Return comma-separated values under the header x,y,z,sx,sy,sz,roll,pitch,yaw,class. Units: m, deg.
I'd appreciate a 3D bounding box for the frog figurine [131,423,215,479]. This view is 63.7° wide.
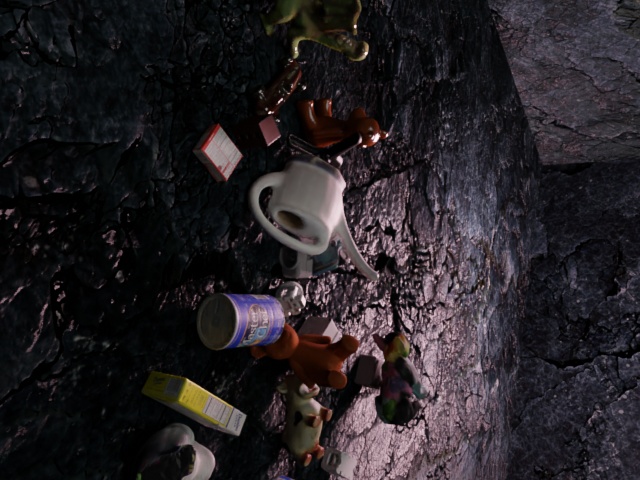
x,y,z,sx,sy,sz,roll,pitch,yaw,class
-0.247,0.383,0.880,0.158,0.123,0.138,98,-12,-81,frog figurine

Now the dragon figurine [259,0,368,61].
x,y,z,sx,sy,sz,roll,pitch,yaw,class
-0.021,-0.508,1.090,0.404,0.243,0.124,37,66,-51,dragon figurine

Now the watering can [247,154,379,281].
x,y,z,sx,sy,sz,roll,pitch,yaw,class
0.004,-0.058,1.154,0.345,0.102,0.229,28,58,-19,watering can
